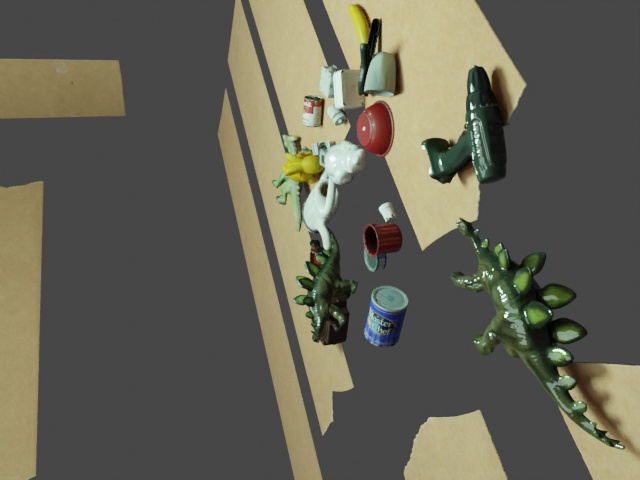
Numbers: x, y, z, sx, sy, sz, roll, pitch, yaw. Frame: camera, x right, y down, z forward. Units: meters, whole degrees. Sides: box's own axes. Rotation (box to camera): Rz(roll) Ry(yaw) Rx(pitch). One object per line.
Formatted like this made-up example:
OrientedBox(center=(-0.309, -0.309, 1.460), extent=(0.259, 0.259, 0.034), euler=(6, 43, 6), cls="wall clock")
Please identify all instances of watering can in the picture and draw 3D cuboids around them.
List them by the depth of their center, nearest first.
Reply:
OrientedBox(center=(0.005, -0.091, 1.800), extent=(0.220, 0.104, 0.355), euler=(125, 153, -59), cls="watering can")

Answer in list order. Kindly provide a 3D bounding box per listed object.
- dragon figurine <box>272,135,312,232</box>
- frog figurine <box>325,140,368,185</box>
OrientedBox(center=(-0.090, -0.260, 2.072), extent=(0.237, 0.122, 0.419), euler=(-60, 40, 45), cls="dragon figurine")
OrientedBox(center=(0.080, -0.238, 1.593), extent=(0.160, 0.122, 0.137), euler=(-148, 73, -79), cls="frog figurine")
